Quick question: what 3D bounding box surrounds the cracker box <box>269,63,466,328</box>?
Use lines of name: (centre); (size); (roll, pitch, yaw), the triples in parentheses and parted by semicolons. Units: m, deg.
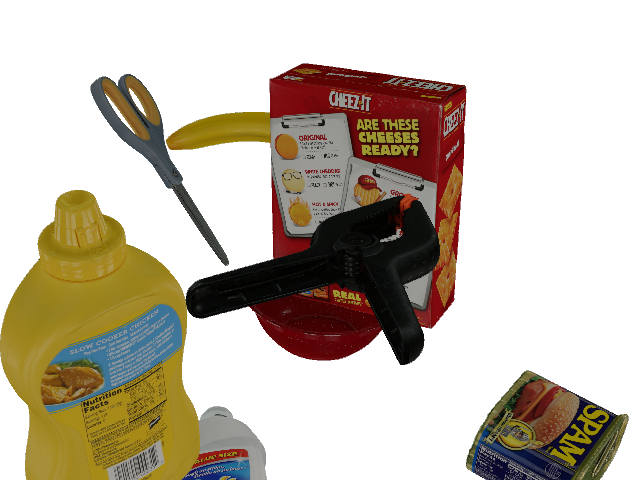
cracker box: (0.042, -0.042, 0.966); (0.164, 0.214, 0.072); (12, 28, 24)

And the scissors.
scissors: (-0.139, -0.074, 0.982); (0.016, 0.201, 0.096); (-28, 26, 20)

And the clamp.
clamp: (0.015, 0.016, 0.745); (0.165, 0.036, 0.209); (8, 27, 18)

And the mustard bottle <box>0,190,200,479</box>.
mustard bottle: (-0.113, 0.059, 0.546); (0.096, 0.192, 0.058); (-24, 43, -30)

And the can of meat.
can of meat: (0.170, 0.153, 0.803); (0.084, 0.057, 0.101); (26, 41, 26)

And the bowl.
bowl: (0.001, 0.079, 1.120); (0.162, 0.055, 0.162); (3, 27, -2)

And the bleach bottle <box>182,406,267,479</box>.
bleach bottle: (-0.091, 0.214, 0.838); (0.102, 0.068, 0.251); (-3, 26, -4)

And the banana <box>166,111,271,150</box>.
banana: (-0.090, -0.132, 1.317); (0.198, 0.037, 0.069); (6, 40, 15)
